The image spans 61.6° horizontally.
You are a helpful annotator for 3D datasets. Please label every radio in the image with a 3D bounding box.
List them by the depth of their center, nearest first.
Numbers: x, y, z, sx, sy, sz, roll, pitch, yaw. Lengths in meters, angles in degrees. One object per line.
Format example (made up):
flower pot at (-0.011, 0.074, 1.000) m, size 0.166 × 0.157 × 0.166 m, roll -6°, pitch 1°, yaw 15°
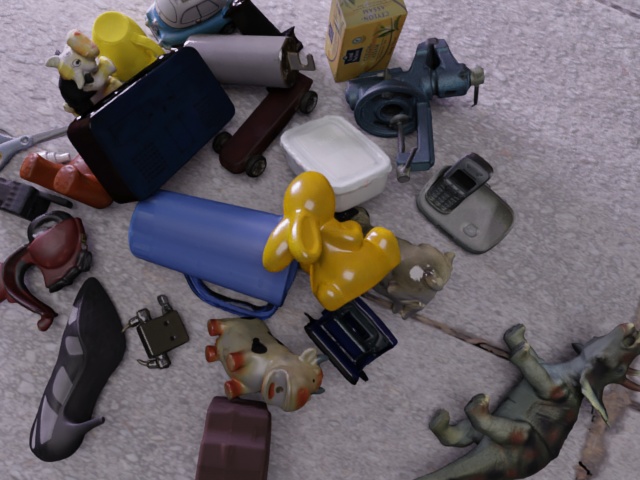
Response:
radio at (-0.236, -0.170, 0.775) m, size 0.229 × 0.073 × 0.131 m, roll -55°, pitch 128°, yaw -34°

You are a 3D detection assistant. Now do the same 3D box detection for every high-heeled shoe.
high-heeled shoe at (-0.368, 0.188, 0.790) m, size 0.145 × 0.086 × 0.249 m, roll -23°, pitch 61°, yaw 23°

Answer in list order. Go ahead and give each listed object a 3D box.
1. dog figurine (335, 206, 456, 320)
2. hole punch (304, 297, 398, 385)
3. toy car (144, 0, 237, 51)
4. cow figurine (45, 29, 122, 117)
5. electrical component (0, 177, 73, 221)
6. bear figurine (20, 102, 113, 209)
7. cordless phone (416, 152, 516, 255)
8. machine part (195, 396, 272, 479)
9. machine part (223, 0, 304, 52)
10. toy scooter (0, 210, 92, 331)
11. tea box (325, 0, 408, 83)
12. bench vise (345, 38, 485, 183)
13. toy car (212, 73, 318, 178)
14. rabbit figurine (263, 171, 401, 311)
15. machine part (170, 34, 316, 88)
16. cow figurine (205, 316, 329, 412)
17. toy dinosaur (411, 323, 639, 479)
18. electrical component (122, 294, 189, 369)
dog figurine at (0.087, 0.012, 0.789) m, size 0.190 × 0.172 × 0.121 m, roll 40°, pitch 69°, yaw -4°
hole punch at (0.045, 0.137, 0.787) m, size 0.142 × 0.115 × 0.092 m, roll 45°, pitch 87°, yaw 6°
toy car at (-0.207, -0.383, 0.867) m, size 0.162 × 0.103 × 0.109 m, roll -29°, pitch 83°, yaw -10°
cow figurine at (-0.358, -0.242, 0.798) m, size 0.068 × 0.167 × 0.098 m, roll 38°, pitch 79°, yaw -2°
electrical component at (-0.441, -0.056, 0.810) m, size 0.119 × 0.075 × 0.047 m, roll 20°, pitch 79°, yaw -3°
bear figurine at (-0.329, -0.148, 0.806) m, size 0.120 × 0.131 × 0.195 m, roll 22°, pitch 85°, yaw 26°
cordless phone at (0.237, -0.062, 0.801) m, size 0.146 × 0.184 × 0.089 m, roll 41°, pitch 76°, yaw 4°
machine part at (-0.116, 0.314, 0.702) m, size 0.087 × 0.201 × 0.201 m, roll 8°, pitch 80°, yaw -5°
machine part at (-0.090, -0.336, 0.873) m, size 0.138 × 0.039 × 0.084 m, roll 37°, pitch 83°, yaw -35°
toy scooter at (-0.408, 0.052, 0.792) m, size 0.184 × 0.075 × 0.135 m, roll -39°, pitch 84°, yaw -6°
tea box at (0.066, -0.322, 0.840) m, size 0.098 × 0.169 × 0.068 m, roll -17°, pitch 82°, yaw -5°
bench vise at (0.150, -0.196, 0.840) m, size 0.224 × 0.128 × 0.240 m, roll 0°, pitch 63°, yaw 4°
toy car at (-0.085, -0.187, 0.866) m, size 0.089 × 0.053 × 0.202 m, roll 33°, pitch 78°, yaw 23°
rabbit figurine at (-0.001, -0.002, 0.702) m, size 0.162 × 0.122 × 0.173 m, roll -29°, pitch 99°, yaw -42°
machine part at (-0.123, -0.280, 0.841) m, size 0.243 × 0.079 × 0.079 m, roll 8°, pitch 79°, yaw 17°
cow figurine at (-0.073, 0.171, 0.745) m, size 0.127 × 0.195 × 0.085 m, roll -7°, pitch 111°, yaw -29°
toy dinosaur at (0.303, 0.267, 0.790) m, size 0.192 × 0.131 × 0.405 m, roll 44°, pitch 87°, yaw 4°
electrical component at (-0.245, 0.142, 0.806) m, size 0.078 × 0.045 × 0.102 m, roll -28°, pitch 85°, yaw -37°
